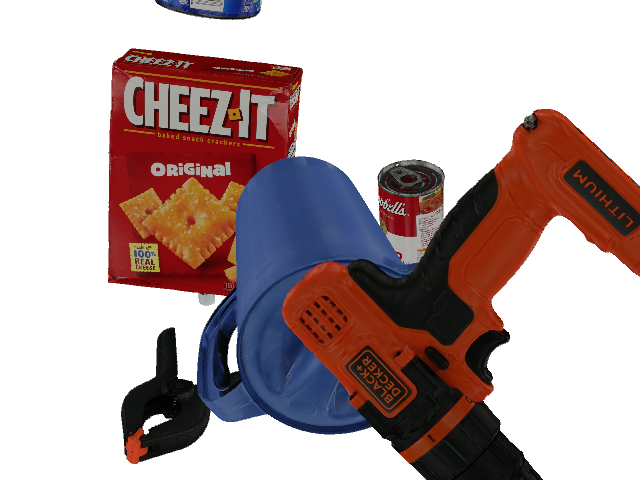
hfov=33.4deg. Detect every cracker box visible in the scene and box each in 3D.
[{"bbox_3d":[-0.109,-0.058,0.986,0.164,0.214,0.072,7,22,4],"label":"cracker box"}]

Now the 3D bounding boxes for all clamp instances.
[{"bbox_3d":[-0.138,0.140,0.991,0.120,0.039,0.171,19,30,26],"label":"clamp"}]

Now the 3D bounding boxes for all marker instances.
[{"bbox_3d":[-0.131,0.019,1.198,0.020,0.121,0.020,0,33,0],"label":"marker"}]

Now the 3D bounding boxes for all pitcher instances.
[{"bbox_3d":[-0.012,0.031,0.800,0.149,0.145,0.243,6,23,-11],"label":"pitcher"}]

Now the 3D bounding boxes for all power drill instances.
[{"bbox_3d":[0.098,0.041,0.549,0.188,0.184,0.057,-45,-3,14],"label":"power drill"}]

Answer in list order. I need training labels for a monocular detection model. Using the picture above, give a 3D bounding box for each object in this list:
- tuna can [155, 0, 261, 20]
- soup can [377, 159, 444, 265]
[{"bbox_3d":[-0.087,-0.198,0.831,0.086,0.034,0.086,8,24,-4],"label":"tuna can"},{"bbox_3d":[0.095,-0.023,1.104,0.068,0.102,0.068,-3,35,2],"label":"soup can"}]
